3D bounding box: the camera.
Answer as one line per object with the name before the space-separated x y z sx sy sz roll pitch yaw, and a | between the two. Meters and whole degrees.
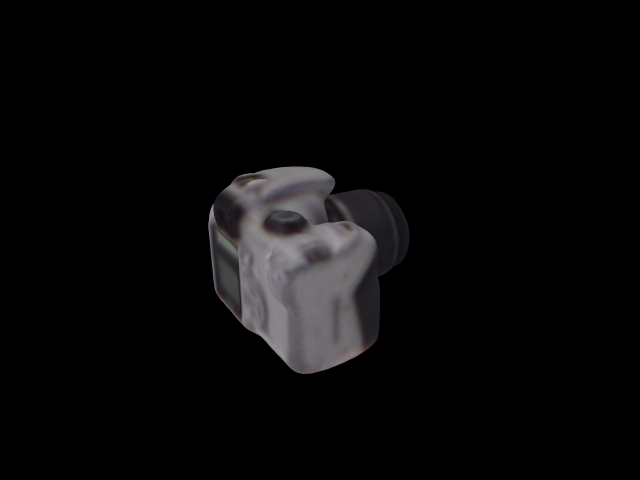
camera | 0.004 0.001 0.400 0.137 0.101 0.142 -14 27 -29
